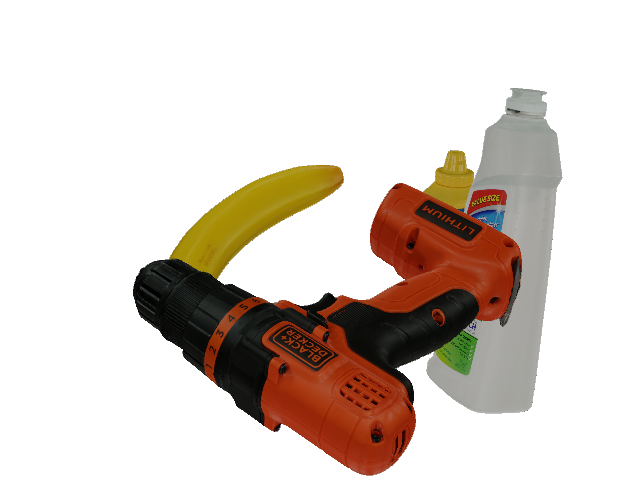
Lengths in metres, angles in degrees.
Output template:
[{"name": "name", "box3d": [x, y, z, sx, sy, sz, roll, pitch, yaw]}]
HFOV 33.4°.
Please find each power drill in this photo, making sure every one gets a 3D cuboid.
[{"name": "power drill", "box3d": [0.012, 0.034, 0.610, 0.185, 0.057, 0.187, 31, 45, 28]}]

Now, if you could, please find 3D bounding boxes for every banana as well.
[{"name": "banana", "box3d": [-0.059, 0.000, 0.778, 0.070, 0.197, 0.037, 30, -35, 11]}]

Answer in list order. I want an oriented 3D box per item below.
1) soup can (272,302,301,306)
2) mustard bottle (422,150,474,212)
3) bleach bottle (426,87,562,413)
[{"name": "soup can", "box3d": [-0.044, 0.130, 1.202, 0.068, 0.102, 0.068, -1, 25, 0]}, {"name": "mustard bottle", "box3d": [0.139, -0.002, 1.152, 0.096, 0.192, 0.058, -5, 20, -21]}, {"name": "bleach bottle", "box3d": [0.143, 0.005, 0.850, 0.068, 0.251, 0.103, 1, 14, -19]}]
